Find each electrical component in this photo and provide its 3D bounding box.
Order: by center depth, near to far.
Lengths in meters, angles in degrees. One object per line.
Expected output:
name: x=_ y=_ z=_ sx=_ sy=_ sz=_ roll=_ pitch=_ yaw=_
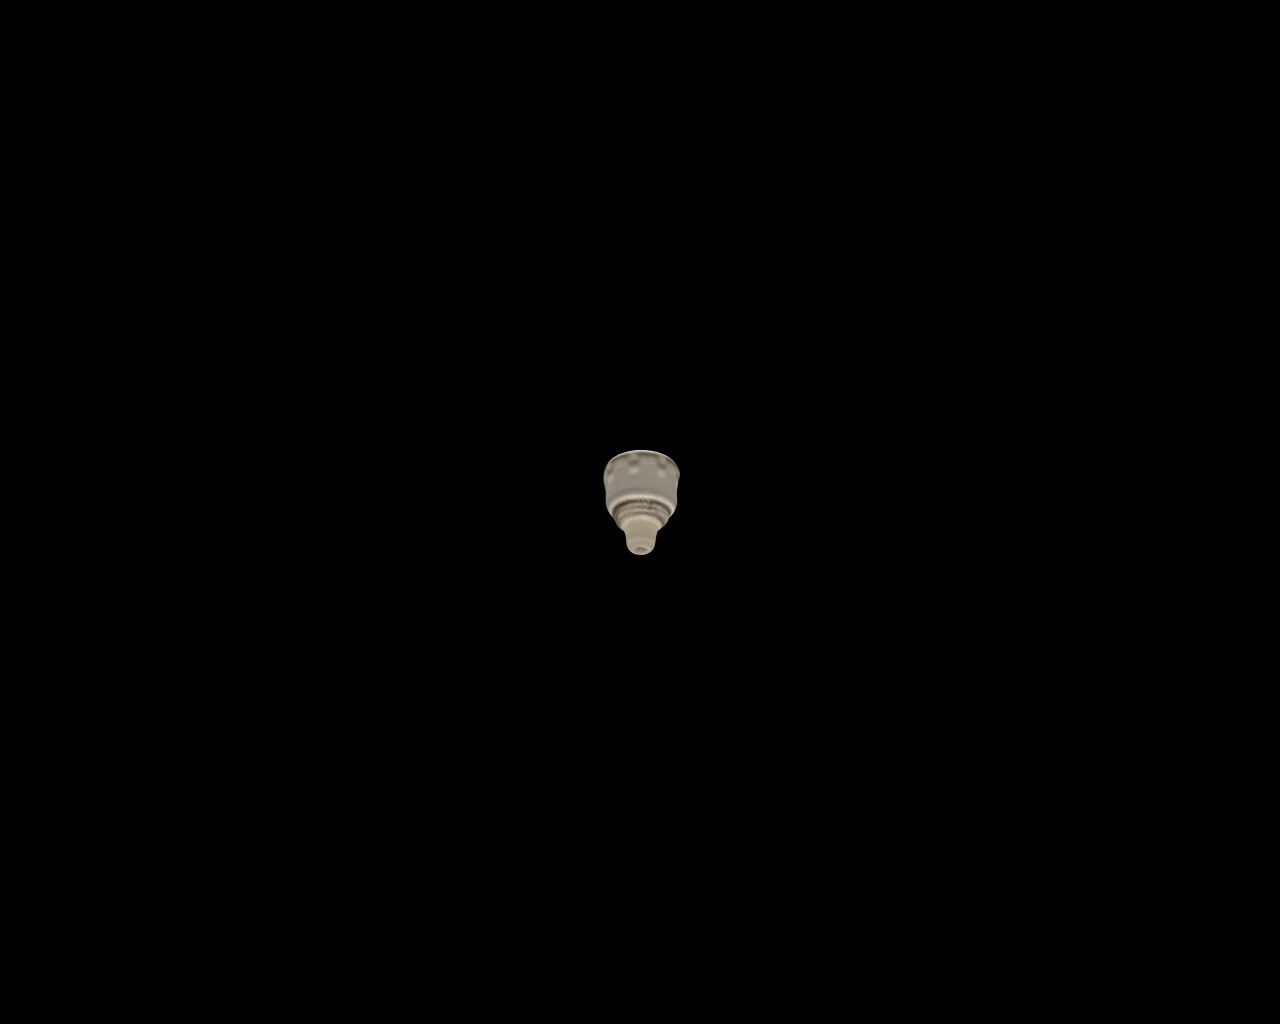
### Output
electrical component: x=0.001 y=-0.003 z=0.650 sx=0.048 sy=0.062 sz=0.048 roll=0 pitch=-30 yaw=0
